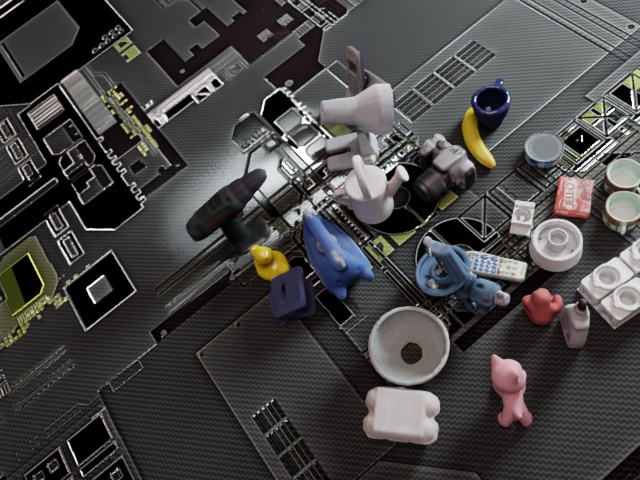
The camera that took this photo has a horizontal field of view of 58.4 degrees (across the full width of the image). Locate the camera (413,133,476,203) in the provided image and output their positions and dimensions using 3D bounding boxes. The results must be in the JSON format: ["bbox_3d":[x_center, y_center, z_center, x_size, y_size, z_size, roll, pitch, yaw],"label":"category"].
[{"bbox_3d":[0.275,-0.166,1.353,0.137,0.101,0.142,-40,60,-5],"label":"camera"}]

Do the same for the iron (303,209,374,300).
[{"bbox_3d":[0.012,0.005,1.321,0.118,0.142,0.257,-34,60,-2],"label":"iron"}]

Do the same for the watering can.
[{"bbox_3d":[0.114,-0.128,1.327,0.173,0.194,0.100,-33,60,-1],"label":"watering can"}]

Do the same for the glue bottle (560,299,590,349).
[{"bbox_3d":[0.490,0.148,1.090,0.037,0.173,0.078,-8,62,13],"label":"glue bottle"}]

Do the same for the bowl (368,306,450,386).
[{"bbox_3d":[0.188,0.227,1.196,0.167,0.075,0.167,-7,63,13],"label":"bowl"}]

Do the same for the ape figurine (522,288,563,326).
[{"bbox_3d":[0.449,0.128,1.159,0.077,0.092,0.076,17,70,23],"label":"ape figurine"}]

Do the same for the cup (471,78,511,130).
[{"bbox_3d":[0.420,-0.325,1.394,0.091,0.095,0.118,18,70,24],"label":"cup"}]

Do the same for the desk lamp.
[{"bbox_3d":[0.091,-0.276,1.397,0.203,0.214,0.118,-12,61,10],"label":"desk lamp"}]

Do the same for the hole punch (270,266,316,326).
[{"bbox_3d":[-0.069,0.127,1.312,0.101,0.091,0.108,-13,61,10],"label":"hole punch"}]

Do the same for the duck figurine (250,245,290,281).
[{"bbox_3d":[-0.125,0.050,1.370,0.104,0.086,0.077,36,78,28],"label":"duck figurine"}]

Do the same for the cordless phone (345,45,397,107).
[{"bbox_3d":[0.120,-0.402,1.468,0.094,0.185,0.147,-45,61,-8],"label":"cordless phone"}]

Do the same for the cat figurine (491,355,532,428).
[{"bbox_3d":[0.364,0.285,1.091,0.067,0.118,0.128,-11,62,11],"label":"cat figurine"}]

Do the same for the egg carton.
[{"bbox_3d":[0.163,0.350,1.145,0.150,0.069,0.107,0,64,16],"label":"egg carton"}]

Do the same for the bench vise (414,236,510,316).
[{"bbox_3d":[0.285,0.060,1.167,0.206,0.220,0.121,7,66,20],"label":"bench vise"}]

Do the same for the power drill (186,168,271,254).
[{"bbox_3d":[-0.197,-0.058,1.375,0.229,0.209,0.075,-34,60,-2],"label":"power drill"}]
